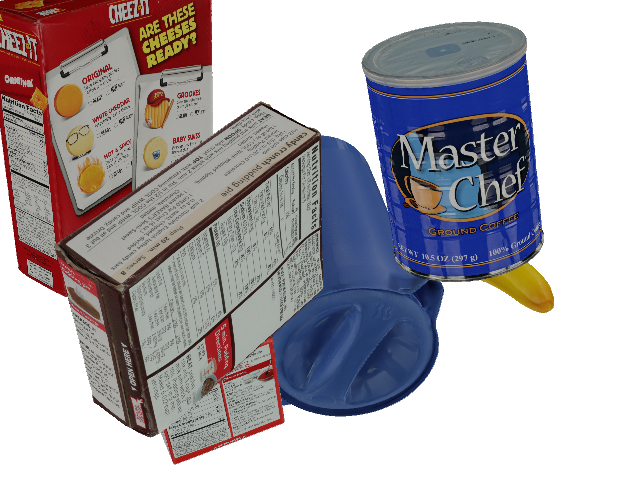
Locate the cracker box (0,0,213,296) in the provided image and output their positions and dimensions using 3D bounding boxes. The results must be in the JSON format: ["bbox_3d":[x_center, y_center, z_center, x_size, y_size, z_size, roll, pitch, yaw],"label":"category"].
[{"bbox_3d":[-0.160,-0.087,0.816,0.072,0.214,0.163,21,34,33],"label":"cracker box"}]

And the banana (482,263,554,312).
[{"bbox_3d":[0.149,0.027,1.030,0.198,0.037,0.069,16,43,38],"label":"banana"}]

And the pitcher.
[{"bbox_3d":[0.000,0.023,0.891,0.149,0.145,0.243,1,36,-10],"label":"pitcher"}]

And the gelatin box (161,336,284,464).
[{"bbox_3d":[-0.063,0.086,0.626,0.073,0.089,0.030,-20,49,-13],"label":"gelatin box"}]

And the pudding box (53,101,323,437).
[{"bbox_3d":[-0.046,0.011,0.426,0.039,0.090,0.113,27,50,28],"label":"pudding box"}]

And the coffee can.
[{"bbox_3d":[0.088,-0.059,0.694,0.103,0.140,0.103,-9,27,4],"label":"coffee can"}]
